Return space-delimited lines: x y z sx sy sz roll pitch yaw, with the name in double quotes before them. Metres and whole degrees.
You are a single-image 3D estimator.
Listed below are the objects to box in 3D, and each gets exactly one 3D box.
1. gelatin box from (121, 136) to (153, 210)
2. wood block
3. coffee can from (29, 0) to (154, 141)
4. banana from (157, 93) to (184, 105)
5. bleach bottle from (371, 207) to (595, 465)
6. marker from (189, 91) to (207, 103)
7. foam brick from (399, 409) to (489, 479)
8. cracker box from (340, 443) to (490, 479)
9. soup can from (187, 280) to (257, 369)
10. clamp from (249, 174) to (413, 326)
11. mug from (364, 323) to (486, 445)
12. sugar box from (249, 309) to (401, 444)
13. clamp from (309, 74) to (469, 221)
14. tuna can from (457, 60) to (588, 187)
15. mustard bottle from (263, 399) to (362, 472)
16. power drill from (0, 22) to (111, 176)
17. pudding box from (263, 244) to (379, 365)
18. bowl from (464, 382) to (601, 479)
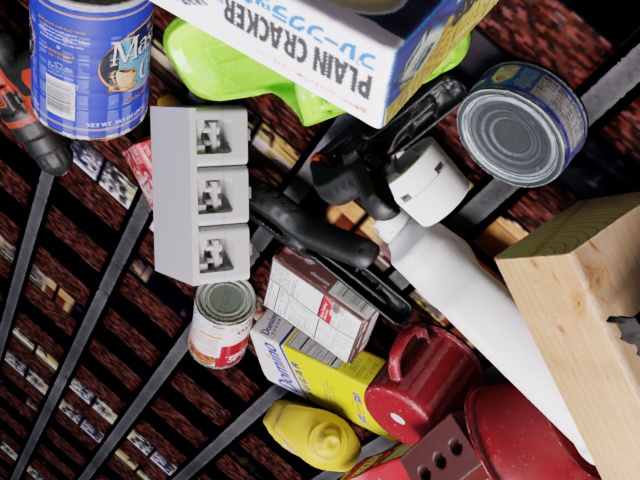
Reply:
"gelatin box" -0.159 -0.063 1.038 0.073 0.030 0.089 63 164 -10
"wood block" 0.217 0.080 0.733 0.206 0.090 0.090 62 158 -8
"coffee can" -0.192 -0.169 0.897 0.103 0.102 0.140 31 138 16
"banana" -0.114 -0.052 1.033 0.070 0.037 0.198 23 143 27
"bleach bottle" 0.142 0.063 0.846 0.251 0.068 0.102 42 -169 2
"marker" -0.087 -0.154 0.899 0.020 0.020 0.121 41 148 1
"foam brick" 0.120 0.189 0.930 0.078 0.051 0.053 -50 57 33
"cracker box" 0.136 0.266 1.028 0.214 0.071 0.164 -33 84 42
"soup can" -0.108 0.088 1.166 0.068 0.068 0.102 34 146 12
"clamp" -0.006 0.001 0.964 0.210 0.036 0.164 32 168 32
"mug" 0.091 0.129 0.989 0.093 0.081 0.117 15 140 36
"sugar box" 0.013 0.141 1.120 0.176 0.048 0.093 19 145 28
"clamp" 0.036 -0.055 0.801 0.039 0.120 0.172 41 153 -15
"tuna can" 0.138 -0.079 0.735 0.086 0.033 0.086 28 145 21
"mustard bottle" -0.005 0.212 1.153 0.096 0.058 0.192 33 170 -5
"power drill" -0.266 -0.140 1.072 0.188 0.057 0.184 5 133 44
"pudding box" 0.001 0.060 1.045 0.113 0.039 0.090 36 148 14
"bowl" 0.196 0.177 0.903 0.055 0.162 0.162 -40 98 25
